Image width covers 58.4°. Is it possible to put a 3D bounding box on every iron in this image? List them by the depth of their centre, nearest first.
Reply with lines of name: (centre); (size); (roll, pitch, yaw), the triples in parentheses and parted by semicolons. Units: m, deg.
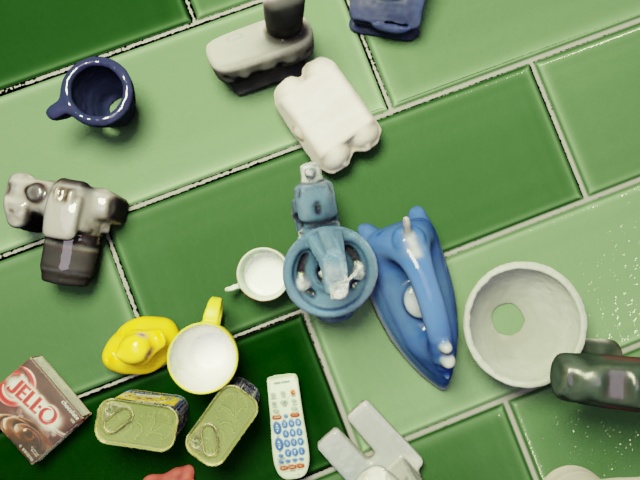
iron: (0.137, 0.085, 0.751); (0.118, 0.141, 0.258); (-19, 87, -3)

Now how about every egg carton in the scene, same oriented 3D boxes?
egg carton: (0.009, -0.173, 0.798); (0.107, 0.069, 0.150); (-36, 88, -4)

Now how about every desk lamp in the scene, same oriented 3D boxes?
desk lamp: (0.096, 0.324, 0.699); (0.118, 0.213, 0.203); (-44, 89, -4)

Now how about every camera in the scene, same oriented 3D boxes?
camera: (-0.346, -0.012, 0.760); (0.143, 0.100, 0.137); (9, 86, -1)

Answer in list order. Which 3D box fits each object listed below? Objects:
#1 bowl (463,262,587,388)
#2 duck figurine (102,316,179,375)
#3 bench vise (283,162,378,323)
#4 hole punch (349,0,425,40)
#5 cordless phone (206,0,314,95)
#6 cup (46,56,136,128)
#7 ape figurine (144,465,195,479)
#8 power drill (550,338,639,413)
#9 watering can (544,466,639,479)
bowl: (0.271, 0.114, 0.788); (0.167, 0.074, 0.167); (0, 87, -2)
duck figurine: (-0.244, 0.144, 0.761); (0.104, 0.086, 0.077); (-23, 87, -3)
bench vise: (-0.004, 0.008, 0.712); (0.121, 0.219, 0.207); (-29, 88, -3)
hole punch: (0.098, -0.343, 0.801); (0.108, 0.091, 0.101); (8, 86, -1)
cordless phone: (-0.081, -0.270, 0.743); (0.147, 0.185, 0.094); (-24, 87, -3)
cup: (-0.299, -0.182, 0.775); (0.118, 0.095, 0.092); (-27, 88, -3)
ape figurine: (-0.204, 0.340, 0.748); (0.078, 0.092, 0.076); (23, 86, 0)
power drill: (0.390, 0.171, 0.722); (0.229, 0.208, 0.076); (3, 86, -2)
watering can: (0.361, 0.356, 0.717); (0.101, 0.194, 0.173); (25, 86, 0)
